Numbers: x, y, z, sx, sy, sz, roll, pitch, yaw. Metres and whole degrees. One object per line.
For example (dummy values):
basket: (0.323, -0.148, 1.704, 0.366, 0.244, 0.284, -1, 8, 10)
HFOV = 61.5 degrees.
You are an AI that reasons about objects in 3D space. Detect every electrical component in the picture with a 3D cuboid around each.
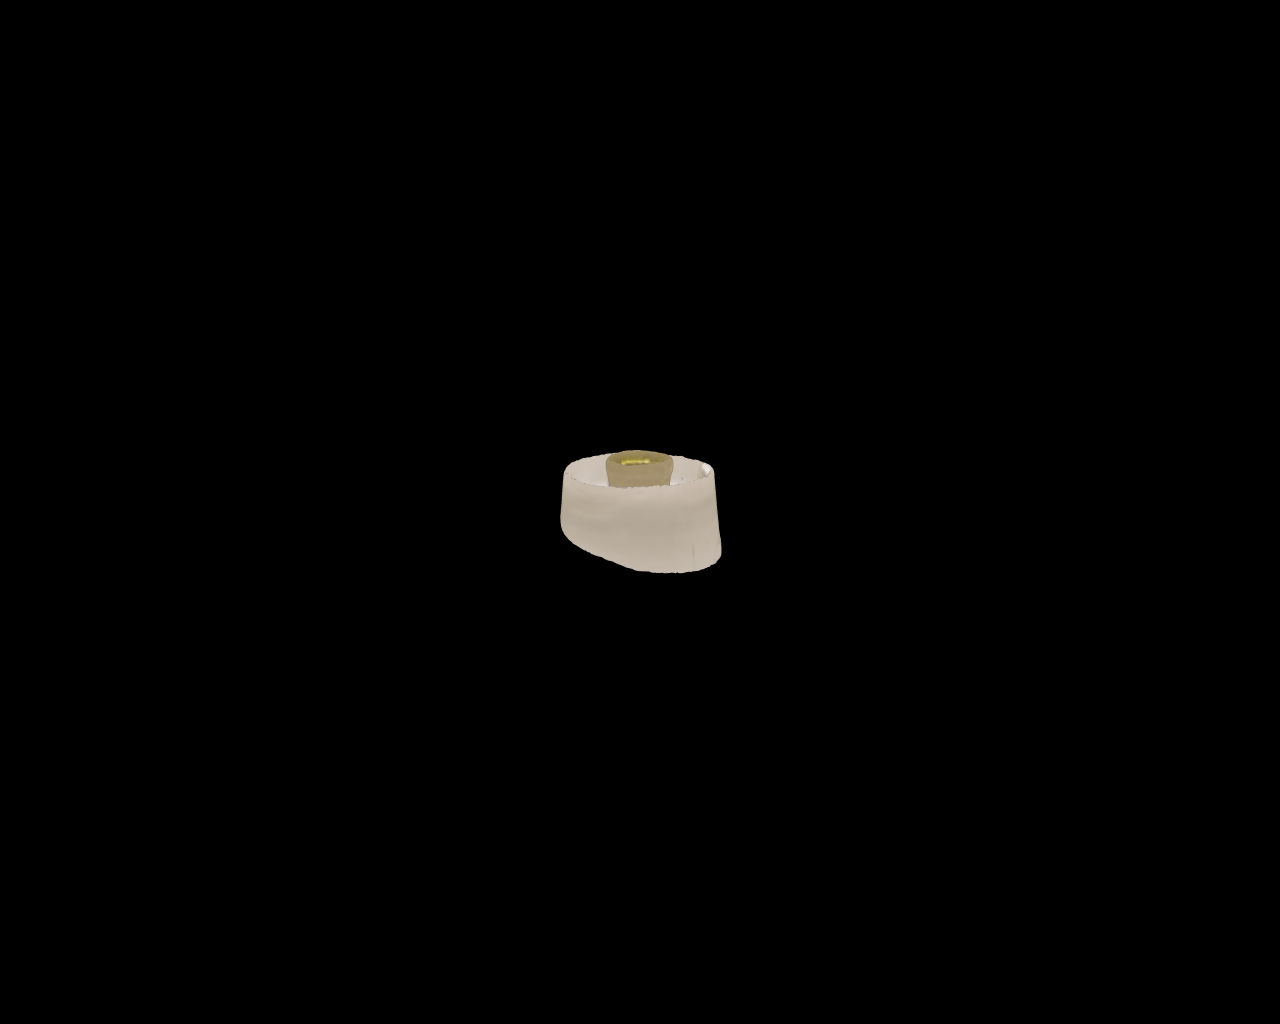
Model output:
electrical component: (0.001, -0.003, 0.650, 0.099, 0.064, 0.099, 0, 16, 0)
